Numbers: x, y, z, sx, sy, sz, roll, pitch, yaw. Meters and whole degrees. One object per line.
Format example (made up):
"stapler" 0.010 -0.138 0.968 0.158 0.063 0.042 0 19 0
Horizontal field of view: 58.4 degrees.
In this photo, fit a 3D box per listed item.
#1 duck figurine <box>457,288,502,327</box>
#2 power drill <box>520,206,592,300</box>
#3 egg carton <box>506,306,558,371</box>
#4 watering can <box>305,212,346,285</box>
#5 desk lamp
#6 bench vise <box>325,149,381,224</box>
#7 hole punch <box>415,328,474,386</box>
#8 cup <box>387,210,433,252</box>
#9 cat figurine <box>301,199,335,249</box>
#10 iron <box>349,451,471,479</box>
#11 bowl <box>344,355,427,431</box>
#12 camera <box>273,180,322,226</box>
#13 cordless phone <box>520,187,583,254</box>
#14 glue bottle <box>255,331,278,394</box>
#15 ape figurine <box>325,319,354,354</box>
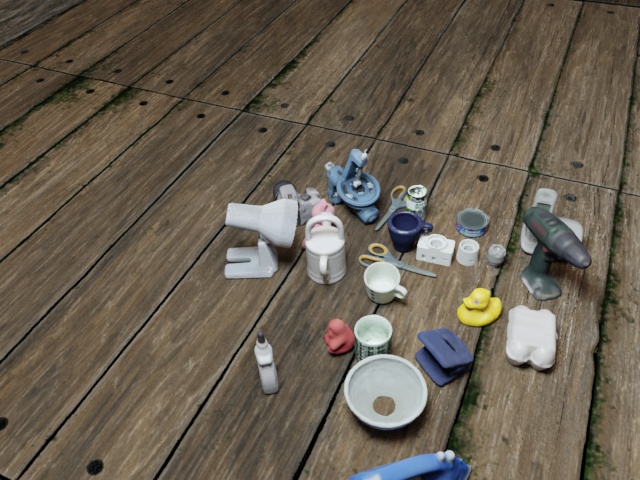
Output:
"duck figurine" 0.373 0.147 1.327 0.104 0.086 0.077 -11 45 -8
"power drill" 0.539 0.040 1.338 0.075 0.209 0.229 -12 45 -8
"egg carton" 0.467 0.214 1.264 0.107 0.069 0.150 9 46 13
"watering can" 0.011 0.005 1.414 0.101 0.194 0.172 -15 46 -12
"desk lamp" -0.148 -0.007 1.423 0.203 0.214 0.118 -3 45 0
"bench vise" 0.075 -0.168 1.568 0.206 0.220 0.122 26 52 26
"hole punch" 0.268 0.239 1.236 0.101 0.091 0.108 -24 48 -19
"cup" 0.233 -0.015 1.492 0.117 0.095 0.091 5 45 8
"cat figurine" 0.000 -0.046 1.522 0.067 0.118 0.128 18 49 21
"iron" 0.162 0.424 1.018 0.258 0.141 0.118 -17 46 -13
"bowl" 0.134 0.322 1.171 0.167 0.075 0.167 -2 45 2
"camera" -0.074 -0.117 1.610 0.143 0.101 0.136 -13 45 -10
"cordless phone" 0.589 -0.044 1.436 0.147 0.185 0.094 9 46 13
"glue bottle" -0.115 0.246 1.193 0.037 0.173 0.078 -12 45 -8
"ape figurine" 0.040 0.209 1.279 0.076 0.092 0.078 14 47 17
